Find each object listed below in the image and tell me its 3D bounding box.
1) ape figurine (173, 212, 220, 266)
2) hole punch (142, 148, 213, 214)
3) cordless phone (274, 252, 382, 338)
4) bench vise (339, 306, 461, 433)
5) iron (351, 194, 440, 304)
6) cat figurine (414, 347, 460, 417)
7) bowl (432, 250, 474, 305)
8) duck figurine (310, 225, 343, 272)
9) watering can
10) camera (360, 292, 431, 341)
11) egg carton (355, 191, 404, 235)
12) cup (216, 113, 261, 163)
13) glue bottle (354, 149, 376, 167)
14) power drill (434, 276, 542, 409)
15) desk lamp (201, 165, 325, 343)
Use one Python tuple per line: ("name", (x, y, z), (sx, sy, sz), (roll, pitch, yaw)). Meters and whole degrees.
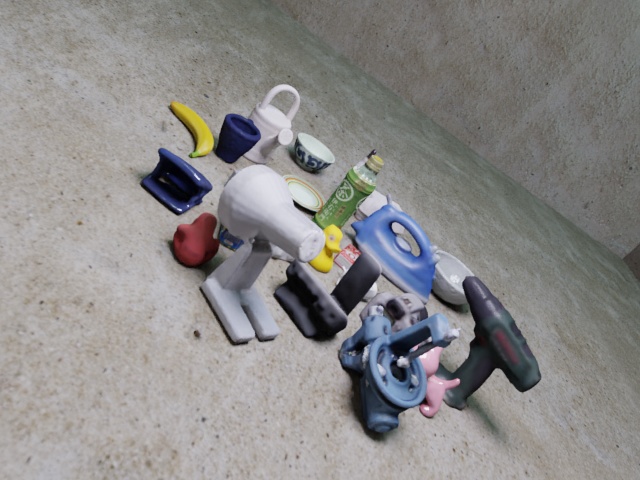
("ape figurine", (-0.198, -0.007, 0.948), (0.078, 0.092, 0.076), (35, 26, -7))
("hole punch", (-0.254, -0.119, 1.054), (0.108, 0.091, 0.101), (39, 26, 1))
("cordless phone", (0.021, 0.068, 1.004), (0.147, 0.185, 0.094), (48, 28, 18))
("bench vise", (0.120, 0.171, 0.929), (0.122, 0.219, 0.207), (11, 37, -44))
("iron", (0.203, 0.017, 1.367), (0.258, 0.141, 0.119), (45, 27, 12))
("cat figurine", (0.191, 0.238, 1.030), (0.128, 0.117, 0.067), (35, 26, -7))
("bowl", (0.328, 0.108, 1.460), (0.168, 0.074, 0.167), (30, 28, -17))
("duck figurine", (0.011, 0.004, 1.205), (0.078, 0.086, 0.104), (17, 34, -38))
("watering can", (-0.114, -0.281, 1.372), (0.172, 0.194, 0.101), (50, 28, 21))
("camera", (0.178, 0.164, 1.150), (0.137, 0.100, 0.143), (-1, 46, -53))
("egg carton", (0.160, -0.072, 1.534), (0.151, 0.069, 0.107), (29, 28, -20))
("cup", (-0.191, -0.229, 1.304), (0.092, 0.095, 0.118), (35, 26, -8))
("glue bottle", (0.092, -0.166, 1.478), (0.037, 0.173, 0.078), (35, 26, -8))
("power drill", (0.299, 0.215, 1.103), (0.229, 0.208, 0.076), (50, 28, 22))
("desk lamp", (-0.092, 0.017, 0.908), (0.118, 0.213, 0.203), (2, 44, -51))
